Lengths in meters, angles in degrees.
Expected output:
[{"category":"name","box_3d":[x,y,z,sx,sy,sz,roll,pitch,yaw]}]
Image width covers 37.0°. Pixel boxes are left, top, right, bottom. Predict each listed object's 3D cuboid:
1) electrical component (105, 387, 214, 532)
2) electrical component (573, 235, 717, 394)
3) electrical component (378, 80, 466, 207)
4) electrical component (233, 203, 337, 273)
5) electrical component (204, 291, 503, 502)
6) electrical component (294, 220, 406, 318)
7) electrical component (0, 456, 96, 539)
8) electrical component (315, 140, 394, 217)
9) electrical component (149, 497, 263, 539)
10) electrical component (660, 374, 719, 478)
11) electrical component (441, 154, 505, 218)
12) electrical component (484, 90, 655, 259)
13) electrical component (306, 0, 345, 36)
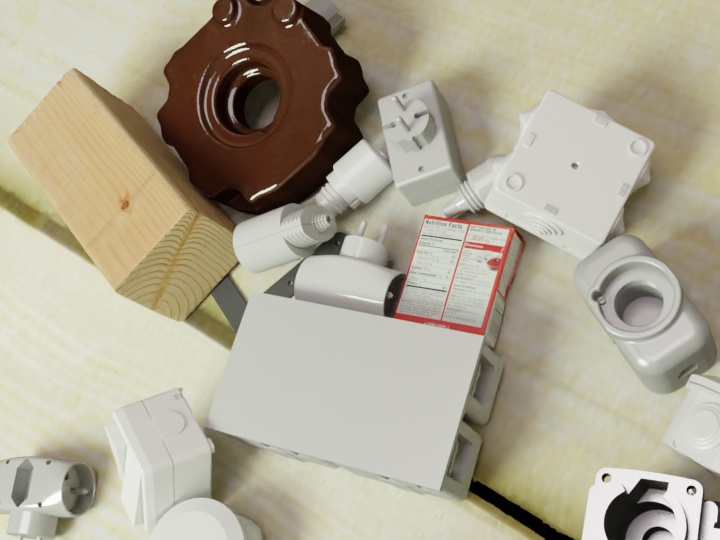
[{"category":"electrical component","box_3d":[-0.147,0.144,0.788,0.061,0.096,0.061,-18,51,-24]},{"category":"electrical component","box_3d":[0.186,0.027,0.705,0.054,0.059,0.095,-35,58,7]},{"category":"electrical component","box_3d":[0.041,-0.105,0.819,0.047,0.076,0.083,-19,62,16]},{"category":"electrical component","box_3d":[-0.054,-0.028,0.832,0.081,0.043,0.043,-17,61,35]},{"category":"electrical component","box_3d":[-0.003,0.089,0.765,0.186,0.060,0.105,10,73,28]},{"category":"electrical component","box_3d":[0.000,0.000,0.811,0.077,0.044,0.079,11,73,28]},{"category":"electrical component","box_3d":[-0.256,0.189,0.847,0.077,0.043,0.079,-4,67,23]},{"category":"electrical component","box_3d":[-0.008,-0.067,0.846,0.078,0.040,0.040,-41,58,6]},{"category":"electrical component","box_3d":[-0.108,0.206,0.767,0.080,0.051,0.080,-9,65,21]},{"category":"electrical component","box_3d":[0.226,0.100,0.644,0.080,0.080,0.051,29,88,31]},{"category":"electrical component","box_3d":[0.089,-0.058,0.801,0.061,0.035,0.035,-32,59,11]},{"category":"electrical component","box_3d":[0.147,-0.067,0.752,0.100,0.048,0.099,29,81,7]},{"category":"electrical component","box_3d":[-0.041,-0.210,0.924,0.046,0.040,0.040,-43,58,-4]}]
